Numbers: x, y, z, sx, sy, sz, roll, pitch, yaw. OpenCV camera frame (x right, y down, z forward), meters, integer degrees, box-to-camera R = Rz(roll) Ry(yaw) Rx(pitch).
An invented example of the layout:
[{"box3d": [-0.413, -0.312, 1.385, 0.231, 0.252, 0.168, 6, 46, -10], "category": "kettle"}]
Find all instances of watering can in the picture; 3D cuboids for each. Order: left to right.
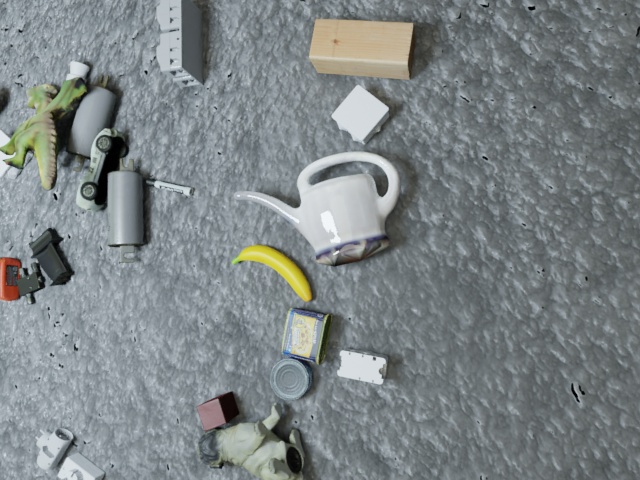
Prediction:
[{"box3d": [0.003, -0.053, 1.056, 0.347, 0.103, 0.226, -15, 81, 10], "category": "watering can"}]

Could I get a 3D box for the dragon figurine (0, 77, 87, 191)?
[{"box3d": [-0.614, -0.271, 1.180, 0.415, 0.121, 0.242, 31, 92, 42], "category": "dragon figurine"}]
